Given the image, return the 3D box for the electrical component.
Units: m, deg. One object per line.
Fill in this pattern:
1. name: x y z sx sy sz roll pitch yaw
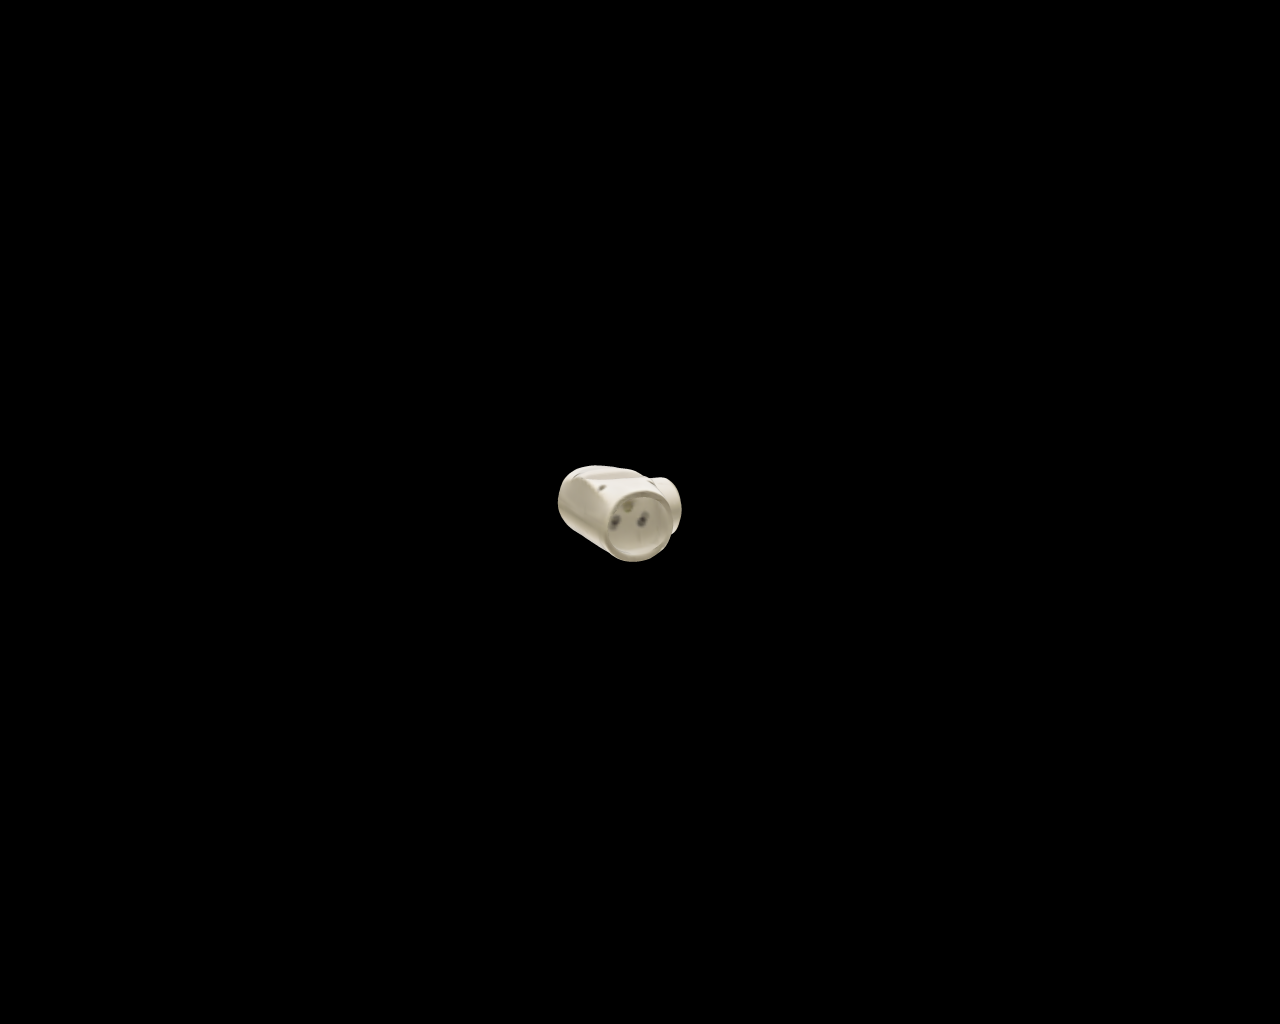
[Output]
1. electrical component: 0.001 -0.003 0.650 0.079 0.043 0.077 -6 15 -23
